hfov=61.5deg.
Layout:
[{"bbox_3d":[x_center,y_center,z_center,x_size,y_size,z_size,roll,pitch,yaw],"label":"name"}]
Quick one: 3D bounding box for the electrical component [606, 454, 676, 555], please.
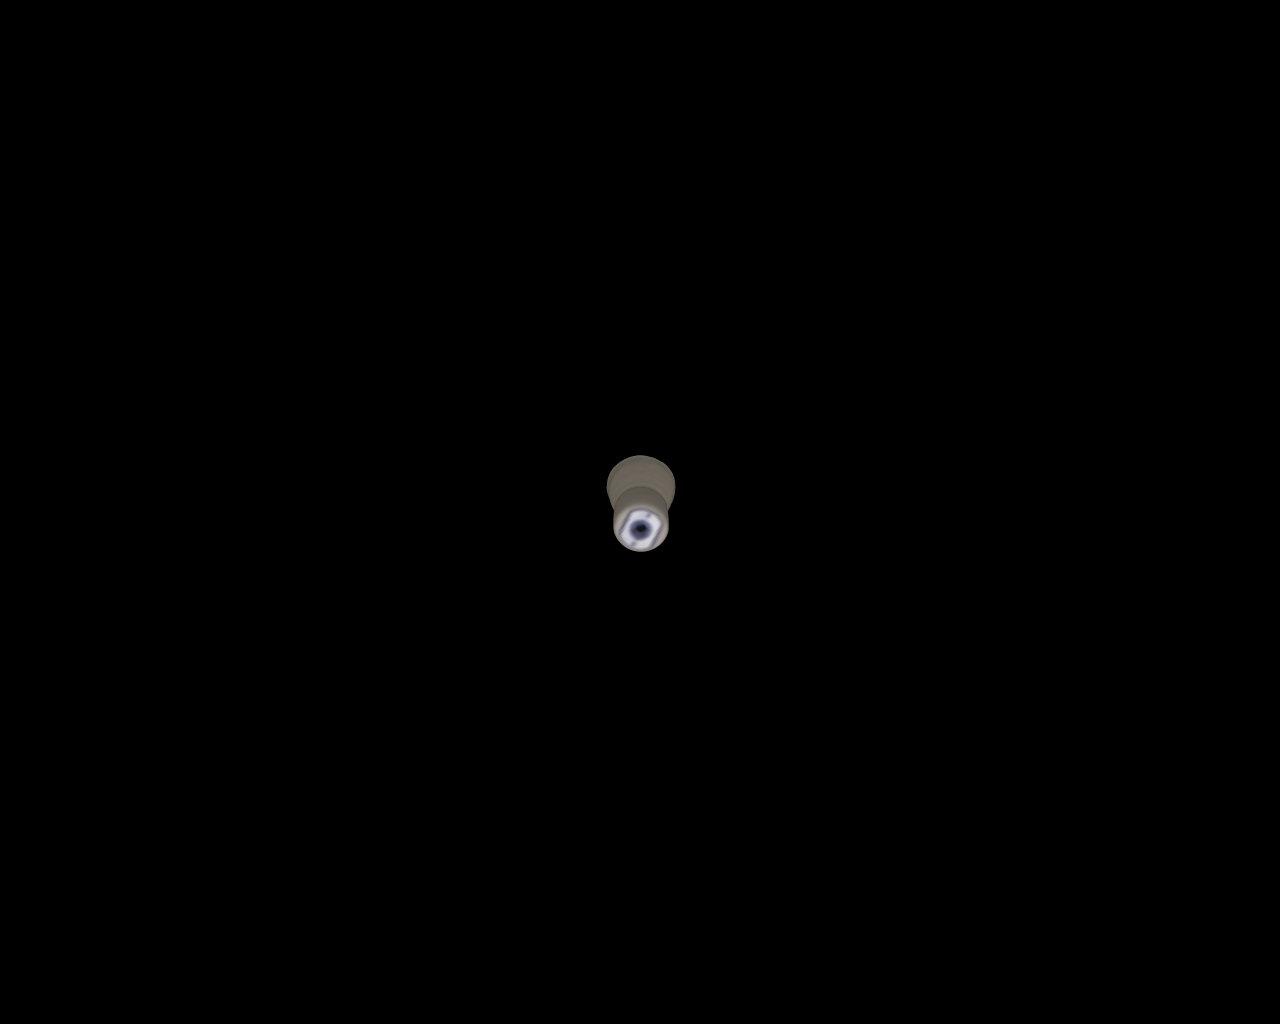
[{"bbox_3d":[0.001,-0.003,0.650,0.044,0.044,0.065,0,25,0],"label":"electrical component"}]
